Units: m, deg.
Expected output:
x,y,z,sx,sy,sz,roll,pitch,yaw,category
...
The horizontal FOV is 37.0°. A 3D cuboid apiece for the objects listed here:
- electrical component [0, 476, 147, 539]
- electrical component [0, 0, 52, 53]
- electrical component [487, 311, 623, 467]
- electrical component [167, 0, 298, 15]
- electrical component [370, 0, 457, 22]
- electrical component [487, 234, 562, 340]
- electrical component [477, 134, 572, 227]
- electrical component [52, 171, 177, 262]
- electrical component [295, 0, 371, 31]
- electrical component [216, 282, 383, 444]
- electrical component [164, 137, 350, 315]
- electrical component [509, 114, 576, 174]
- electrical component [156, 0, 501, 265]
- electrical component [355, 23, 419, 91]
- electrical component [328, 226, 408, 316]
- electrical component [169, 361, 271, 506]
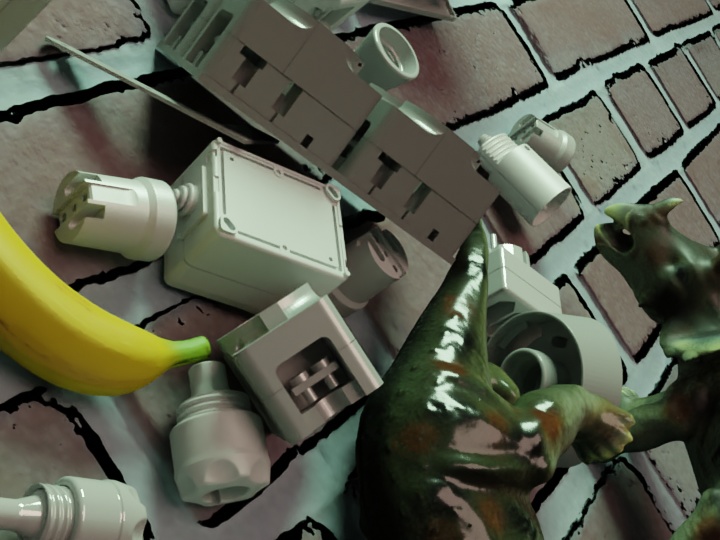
x,y,z,sx,sy,sz,roll,pitch,yaw,category
-0.116,0.096,0.416,0.061,0.035,0.035,19,50,-41,electrical component
-0.171,-0.140,0.477,0.061,0.096,0.061,-9,71,-55,electrical component
0.123,0.075,0.688,0.064,0.099,0.099,16,51,-38,electrical component
-0.089,-0.202,0.677,0.100,0.048,0.099,-4,67,-54,electrical component
0.039,-0.249,0.867,0.121,0.063,0.078,-7,69,-54,electrical component
0.102,0.008,0.756,0.066,0.047,0.076,33,41,-33,electrical component
0.124,-0.077,0.853,0.081,0.043,0.043,47,30,17,electrical component
-0.117,-0.026,0.510,0.046,0.040,0.040,9,57,-42,electrical component
-0.039,-0.213,0.749,0.089,0.050,0.056,58,33,0,electrical component
-0.032,0.043,0.512,0.050,0.089,0.055,-33,91,-12,electrical component
-0.062,-0.018,0.559,0.096,0.061,0.061,21,46,-34,electrical component
0.156,-0.109,0.929,0.046,0.040,0.040,28,43,-28,electrical component
-0.015,-0.090,0.622,0.186,0.060,0.105,34,4,-29,electrical component
0.006,-0.136,0.740,0.045,0.055,0.045,32,41,-34,electrical component
0.000,0.000,0.631,0.040,0.046,0.040,32,41,-34,electrical component
-0.066,0.073,0.491,0.043,0.043,0.062,17,50,-45,electrical component
